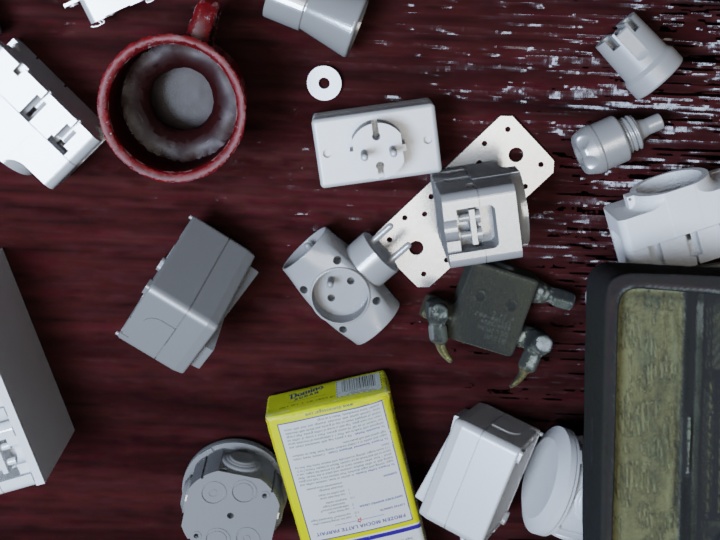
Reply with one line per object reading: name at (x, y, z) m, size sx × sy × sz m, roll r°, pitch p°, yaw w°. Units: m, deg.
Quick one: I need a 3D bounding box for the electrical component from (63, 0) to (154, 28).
electrical component at (-0.168, -0.197, 0.704) m, size 0.081 × 0.042 × 0.063 m, roll -23°, pitch 108°, yaw 6°

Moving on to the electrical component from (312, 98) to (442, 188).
electrical component at (0.012, -0.083, 0.721) m, size 0.083 × 0.075 × 0.047 m, roll -8°, pitch 106°, yaw 1°

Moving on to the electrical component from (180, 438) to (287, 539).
electrical component at (-0.095, 0.171, 0.803) m, size 0.080 × 0.051 × 0.080 m, roll 0°, pitch 106°, yaw -1°

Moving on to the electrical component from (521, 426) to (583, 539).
electrical component at (0.155, 0.159, 0.790) m, size 0.051 × 0.080 × 0.080 m, roll 17°, pitch 105°, yaw -10°

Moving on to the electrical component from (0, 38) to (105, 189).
electrical component at (-0.223, -0.103, 0.724) m, size 0.056 × 0.050 × 0.089 m, roll -43°, pitch 102°, yaw 9°

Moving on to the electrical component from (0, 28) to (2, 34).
electrical component at (-0.264, -0.174, 0.710) m, size 0.040 × 0.040 × 0.046 m, roll -16°, pitch 100°, yaw 3°

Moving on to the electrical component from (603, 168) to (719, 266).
electrical component at (0.223, -0.036, 0.751) m, size 0.089 × 0.050 × 0.055 m, roll -18°, pitch 105°, yaw 4°

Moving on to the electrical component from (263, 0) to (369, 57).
electrical component at (-0.031, -0.174, 0.713) m, size 0.065 × 0.044 × 0.044 m, roll 22°, pitch 104°, yaw -2°

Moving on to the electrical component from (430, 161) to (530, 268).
electrical component at (0.081, -0.039, 0.722) m, size 0.056 × 0.089 × 0.050 m, roll -9°, pitch 106°, yaw 1°

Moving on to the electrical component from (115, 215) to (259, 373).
electrical component at (-0.114, 0.014, 0.741) m, size 0.061 × 0.096 × 0.061 m, roll 32°, pitch 132°, yaw -9°

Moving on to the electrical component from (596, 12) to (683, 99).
electrical component at (0.188, -0.145, 0.726) m, size 0.040 × 0.040 × 0.046 m, roll -43°, pitch 96°, yaw 10°

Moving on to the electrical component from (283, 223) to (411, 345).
electrical component at (0.000, 0.000, 0.759) m, size 0.079 × 0.044 × 0.077 m, roll -41°, pitch 102°, yaw 14°

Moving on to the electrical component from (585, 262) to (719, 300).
electrical component at (0.223, 0.042, 0.770) m, size 0.113 × 0.057 × 0.078 m, roll -9°, pitch 106°, yaw 2°

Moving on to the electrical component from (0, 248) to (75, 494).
electrical component at (-0.265, 0.073, 0.752) m, size 0.062 × 0.089 × 0.150 m, roll -16°, pitch 105°, yaw 3°

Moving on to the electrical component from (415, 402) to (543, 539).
electrical component at (0.083, 0.153, 0.790) m, size 0.061 × 0.062 × 0.096 m, roll 25°, pitch 105°, yaw 19°

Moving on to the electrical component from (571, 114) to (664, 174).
electrical component at (0.180, -0.091, 0.744) m, size 0.061 × 0.035 × 0.035 m, roll -23°, pitch 105°, yaw 3°
